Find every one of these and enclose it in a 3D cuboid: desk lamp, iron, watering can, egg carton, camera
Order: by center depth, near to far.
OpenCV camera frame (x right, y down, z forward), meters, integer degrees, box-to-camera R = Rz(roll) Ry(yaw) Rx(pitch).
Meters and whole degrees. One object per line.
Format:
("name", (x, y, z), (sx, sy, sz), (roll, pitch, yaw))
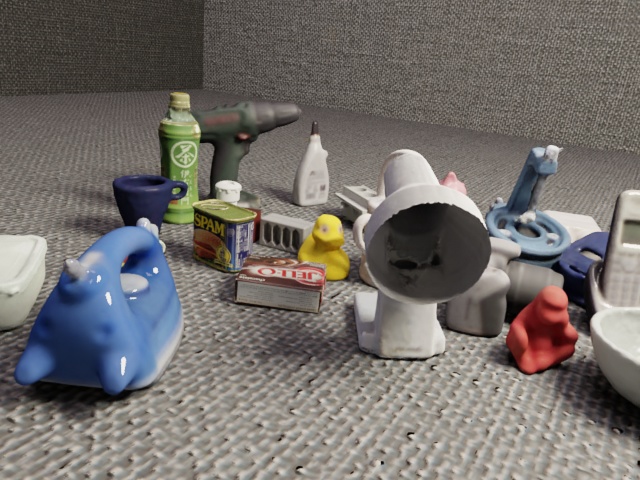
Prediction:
("iron", (-0.200, 0.046, 0.588), (0.118, 0.141, 0.258), (6, 19, 1))
("desk lamp", (0.096, 0.022, 0.627), (0.118, 0.213, 0.203), (4, 19, -4))
("camera", (0.240, 0.056, 0.740), (0.136, 0.101, 0.143), (12, 20, 18))
("watering can", (0.120, -0.035, 0.826), (0.100, 0.194, 0.173), (16, 22, 28))
("egg carton", (0.437, -0.004, 1.015), (0.107, 0.069, 0.150), (9, 20, 12))

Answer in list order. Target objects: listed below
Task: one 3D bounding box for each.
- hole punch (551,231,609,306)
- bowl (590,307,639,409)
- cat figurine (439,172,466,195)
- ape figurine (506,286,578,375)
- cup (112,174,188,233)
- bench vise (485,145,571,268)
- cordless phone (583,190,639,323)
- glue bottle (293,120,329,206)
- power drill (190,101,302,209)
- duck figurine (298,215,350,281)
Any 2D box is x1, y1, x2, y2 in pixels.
("hole punch", (0.403, 0.040, 0.847), (0.101, 0.091, 0.108), (-1, 20, -18))
("bowl", (0.357, 0.135, 0.584), (0.167, 0.075, 0.167), (5, 19, -1))
("cat figurine", (0.223, -0.074, 1.085), (0.128, 0.118, 0.067), (-1, 20, -18))
("ape figurine", (0.251, 0.096, 0.643), (0.077, 0.092, 0.076), (9, 19, 11))
("cup", (-0.271, -0.052, 0.922), (0.118, 0.095, 0.091), (-7, 22, -31))
("bench vise", (0.290, -0.043, 0.856), (0.122, 0.220, 0.207), (-2, 20, -20))
("cordless phone", (0.423, 0.033, 0.728), (0.147, 0.185, 0.094), (5, 19, -1))
("glue bottle", (-0.014, -0.158, 1.177), (0.078, 0.173, 0.037), (-9, 24, -36))
("power drill", (-0.157, -0.169, 1.117), (0.230, 0.208, 0.075), (2, 19, -9))
("duck figurine", (0.008, 0.003, 0.853), (0.078, 0.086, 0.104), (-3, 21, -22))
